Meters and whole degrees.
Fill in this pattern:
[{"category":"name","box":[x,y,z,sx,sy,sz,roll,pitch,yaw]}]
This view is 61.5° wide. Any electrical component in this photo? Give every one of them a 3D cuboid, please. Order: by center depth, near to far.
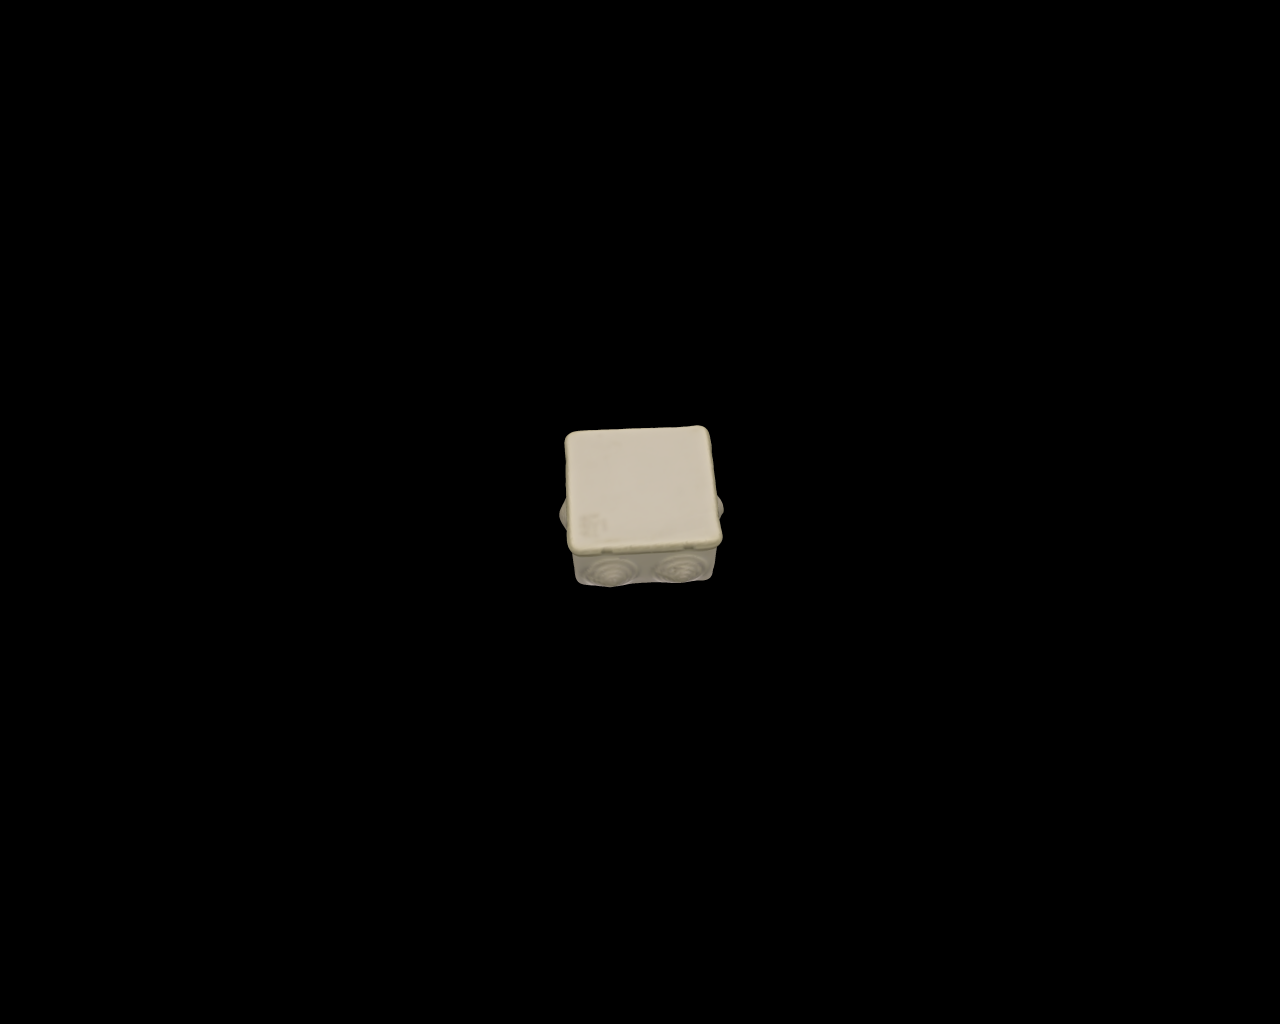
[{"category":"electrical component","box":[0.001,-0.003,0.650,0.100,0.100,0.048,-3,-34,-2]}]
